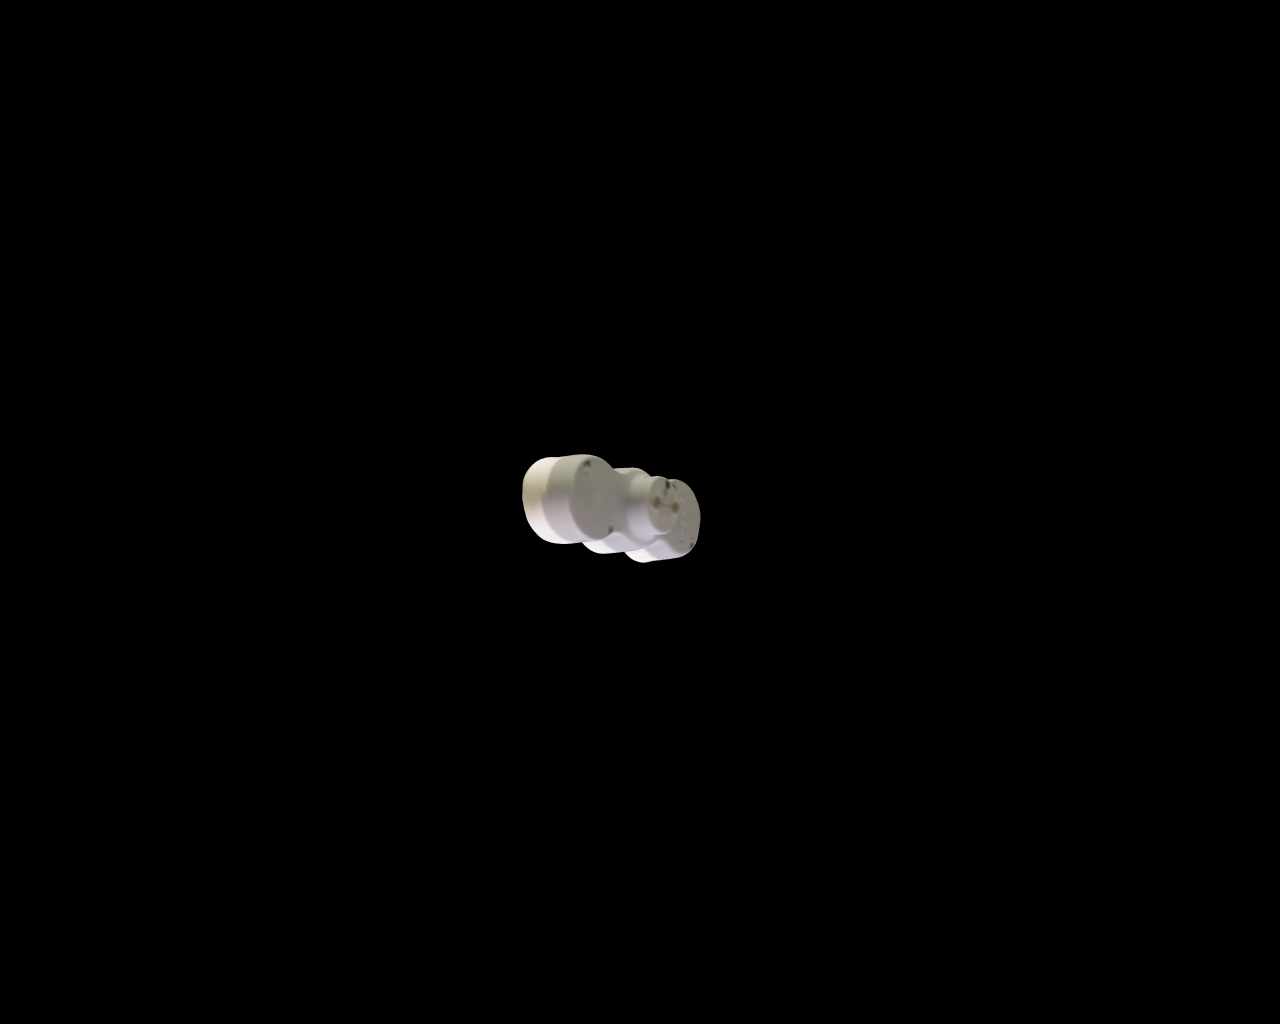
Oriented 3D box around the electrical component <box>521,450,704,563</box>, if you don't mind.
[{"bbox_3d":[0.001,-0.003,0.650,0.073,0.052,0.138,-8,-14,35],"label":"electrical component"}]
